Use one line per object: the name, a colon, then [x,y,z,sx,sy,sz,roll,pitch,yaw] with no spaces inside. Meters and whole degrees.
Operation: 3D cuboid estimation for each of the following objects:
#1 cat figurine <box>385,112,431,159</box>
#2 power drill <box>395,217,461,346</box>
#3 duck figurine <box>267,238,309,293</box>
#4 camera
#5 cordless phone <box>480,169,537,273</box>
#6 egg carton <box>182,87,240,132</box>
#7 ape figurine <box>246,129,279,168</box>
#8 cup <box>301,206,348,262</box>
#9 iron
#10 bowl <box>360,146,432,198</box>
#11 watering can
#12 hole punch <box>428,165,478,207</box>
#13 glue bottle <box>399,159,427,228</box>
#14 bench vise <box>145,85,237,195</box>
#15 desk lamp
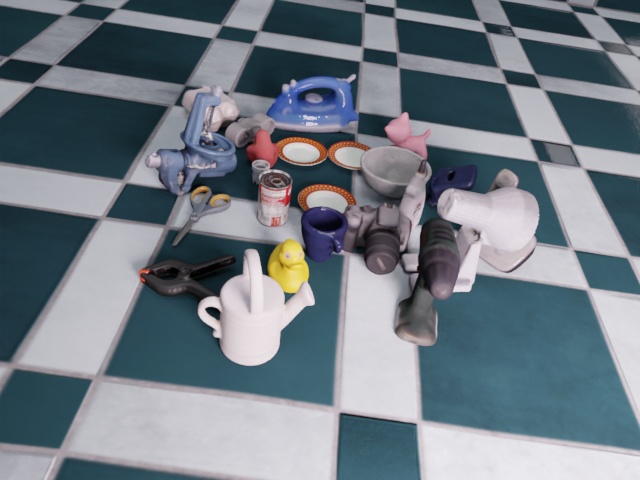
cat figurine: [0.220,-0.264,1.453,0.128,0.118,0.067,4,40,-6]
power drill: [0.186,0.077,0.969,0.075,0.208,0.229,11,40,3]
duck figurine: [-0.057,0.035,1.066,0.078,0.086,0.104,-8,43,-19]
camera: [0.110,-0.006,1.136,0.143,0.101,0.137,10,40,1]
cordless phone: [0.379,-0.039,1.164,0.094,0.185,0.147,-20,48,-30]
egg carton: [-0.285,-0.343,1.483,0.107,0.069,0.150,-27,52,-36]
ape figurine: [-0.134,-0.218,1.347,0.078,0.092,0.076,2,40,-9]
cup: [0.010,0.004,1.109,0.092,0.095,0.117,-13,44,-24]
iron: [-0.024,-0.371,1.513,0.259,0.141,0.118,-6,42,-18]
bowl: [0.171,-0.148,1.338,0.167,0.075,0.167,6,40,-5]
watering can: [-0.099,0.096,0.899,0.173,0.194,0.100,-18,47,-29]
hole punch: [0.308,-0.129,1.331,0.101,0.091,0.109,17,40,9]
glue bottle: [0.198,-0.094,1.202,0.037,0.173,0.078,27,43,21]
bench vise: [-0.260,-0.208,1.209,0.121,0.220,0.208,26,42,20]
desk lamp: [0.281,-0.006,1.082,0.203,0.213,0.117,-2,41,-13]
